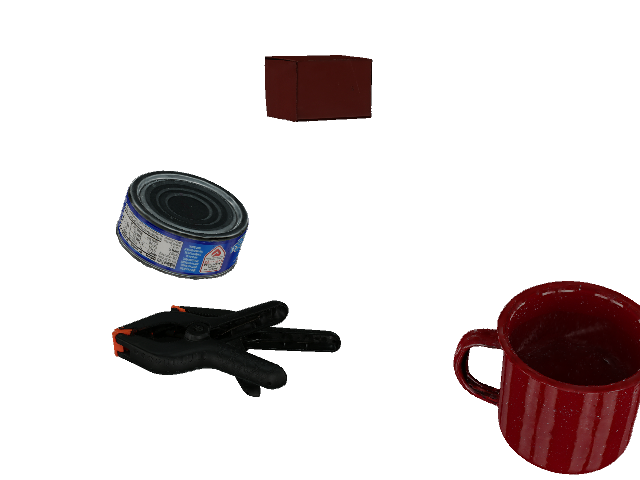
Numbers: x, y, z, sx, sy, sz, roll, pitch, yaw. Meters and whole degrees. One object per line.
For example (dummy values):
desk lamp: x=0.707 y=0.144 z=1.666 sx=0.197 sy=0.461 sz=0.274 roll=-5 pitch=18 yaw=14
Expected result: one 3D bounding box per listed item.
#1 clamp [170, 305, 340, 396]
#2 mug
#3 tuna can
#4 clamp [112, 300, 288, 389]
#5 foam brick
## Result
clamp: x=-0.103 y=0.122 z=1.260 sx=0.210 sy=0.036 sz=0.164 roll=14 pitch=23 yaw=26
mug: x=0.138 y=0.083 z=0.641 sx=0.117 sy=0.081 sz=0.093 roll=7 pitch=40 yaw=12
tuna can: x=-0.093 y=-0.012 z=0.723 sx=0.086 sy=0.034 sz=0.086 roll=16 pitch=29 yaw=-10
clamp: x=-0.108 y=0.091 z=1.018 sx=0.171 sy=0.039 sz=0.120 roll=7 pitch=26 yaw=5
foam brick: x=-0.001 y=-0.129 z=0.902 sx=0.078 sy=0.051 sz=0.053 roll=-7 pitch=16 yaw=-31
